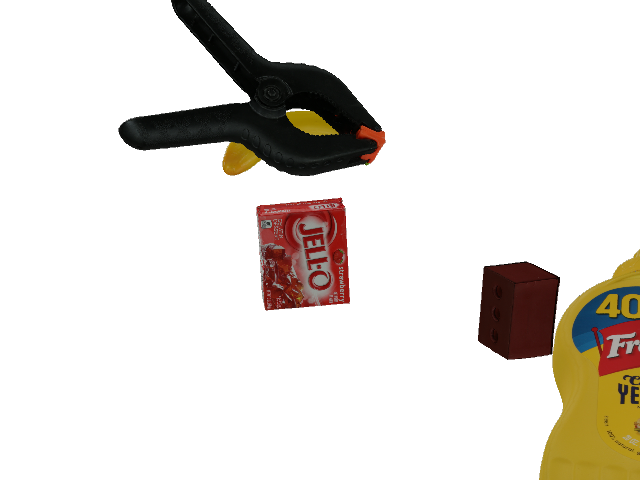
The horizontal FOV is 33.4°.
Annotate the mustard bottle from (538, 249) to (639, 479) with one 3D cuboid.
[{"bbox_3d":[0.166,0.071,0.543,0.096,0.058,0.191,7,41,13],"label":"mustard bottle"}]

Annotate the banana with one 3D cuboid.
[{"bbox_3d":[-0.030,-0.106,1.120,0.197,0.037,0.070,-9,50,-39],"label":"banana"}]

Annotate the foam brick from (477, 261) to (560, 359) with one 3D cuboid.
[{"bbox_3d":[0.183,0.065,0.991,0.051,0.078,0.053,-7,19,-25],"label":"foam brick"}]

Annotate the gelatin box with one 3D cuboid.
[{"bbox_3d":[-0.014,0.012,0.892,0.073,0.089,0.030,-5,23,-5],"label":"gelatin box"}]

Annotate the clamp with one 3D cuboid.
[{"bbox_3d":[-0.039,-0.100,0.708,0.171,0.120,0.039,13,-17,-13],"label":"clamp"}]
